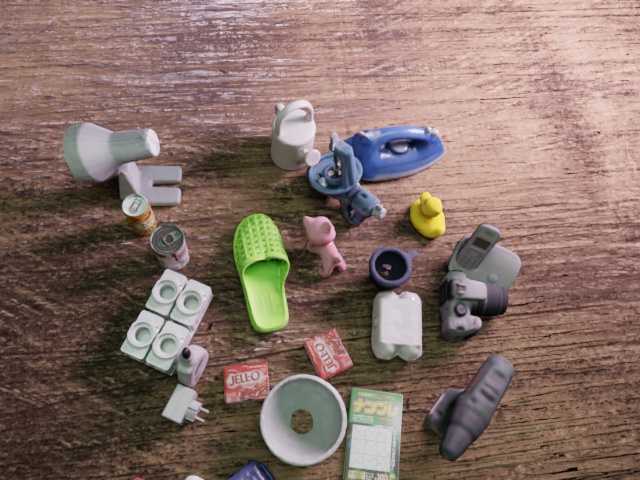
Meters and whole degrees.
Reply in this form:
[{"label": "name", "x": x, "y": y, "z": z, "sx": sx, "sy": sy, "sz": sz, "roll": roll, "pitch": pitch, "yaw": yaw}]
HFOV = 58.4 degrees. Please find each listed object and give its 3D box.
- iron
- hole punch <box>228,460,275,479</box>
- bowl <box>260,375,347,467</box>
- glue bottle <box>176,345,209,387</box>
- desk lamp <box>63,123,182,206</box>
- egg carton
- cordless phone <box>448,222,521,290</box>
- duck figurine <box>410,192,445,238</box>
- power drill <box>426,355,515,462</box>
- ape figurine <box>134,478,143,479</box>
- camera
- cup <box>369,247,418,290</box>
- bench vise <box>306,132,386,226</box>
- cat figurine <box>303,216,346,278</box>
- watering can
[{"label": "iron", "x": 0.190, "y": -0.226, "z": 1.342, "sx": 0.258, "sy": 0.141, "sz": 0.118, "roll": -9, "pitch": 69, "yaw": -10}, {"label": "hole punch", "x": -0.124, "y": 0.468, "z": 1.046, "sx": 0.101, "sy": 0.091, "sz": 0.108, "roll": -34, "pitch": 75, "yaw": -18}, {"label": "bowl", "x": -0.034, "y": 0.352, "z": 1.113, "sx": 0.167, "sy": 0.075, "sz": 0.167, "roll": 2, "pitch": 67, "yaw": -5}, {"label": "glue bottle", "x": -0.246, "y": 0.230, "z": 1.087, "sx": 0.037, "sy": 0.173, "sz": 0.078, "roll": 19, "pitch": 67, "yaw": 2}, {"label": "desk lamp", "x": -0.408, "y": -0.163, "z": 1.210, "sx": 0.203, "sy": 0.213, "sz": 0.118, "roll": -2, "pitch": 68, "yaw": -7}, {"label": "egg carton", "x": 0.162, "y": 0.180, "z": 1.209, "sx": 0.107, "sy": 0.069, "sz": 0.150, "roll": 4, "pitch": 67, "yaw": -4}, {"label": "cordless phone", "x": 0.368, "y": 0.034, "z": 1.230, "sx": 0.147, "sy": 0.185, "sz": 0.094, "roll": 21, "pitch": 67, "yaw": 3}, {"label": "duck figurine", "x": 0.254, "y": -0.061, "z": 1.311, "sx": 0.077, "sy": 0.086, "sz": 0.104, "roll": -20, "pitch": 71, "yaw": -14}, {"label": "power drill", "x": 0.275, "y": 0.326, "z": 1.086, "sx": 0.075, "sy": 0.208, "sz": 0.230, "roll": 38, "pitch": 69, "yaw": 10}, {"label": "ape figurine", "x": -0.336, "y": 0.467, "z": 1.022, "sx": 0.076, "sy": 0.092, "sz": 0.078, "roll": 11, "pitch": 67, "yaw": -1}, {"label": "camera", "x": 0.333, "y": 0.139, "z": 1.228, "sx": 0.137, "sy": 0.101, "sz": 0.143, "roll": 5, "pitch": 67, "yaw": -4}, {"label": "cup", "x": 0.155, "y": 0.065, "z": 1.242, "sx": 0.118, "sy": 0.095, "sz": 0.091, "roll": -28, "pitch": 73, "yaw": -16}, {"label": "bench vise", "x": 0.068, "y": -0.141, "z": 1.250, "sx": 0.207, "sy": 0.220, "sz": 0.121, "roll": 25, "pitch": 67, "yaw": 5}, {"label": "cat figurine", "x": 0.011, "y": 0.004, "z": 1.239, "sx": 0.067, "sy": 0.118, "sz": 0.127, "roll": -25, "pitch": 72, "yaw": -15}, {"label": "watering can", "x": -0.054, "y": -0.242, "z": 1.293, "sx": 0.172, "sy": 0.194, "sz": 0.101, "roll": 39, "pitch": 69, "yaw": 10}]
